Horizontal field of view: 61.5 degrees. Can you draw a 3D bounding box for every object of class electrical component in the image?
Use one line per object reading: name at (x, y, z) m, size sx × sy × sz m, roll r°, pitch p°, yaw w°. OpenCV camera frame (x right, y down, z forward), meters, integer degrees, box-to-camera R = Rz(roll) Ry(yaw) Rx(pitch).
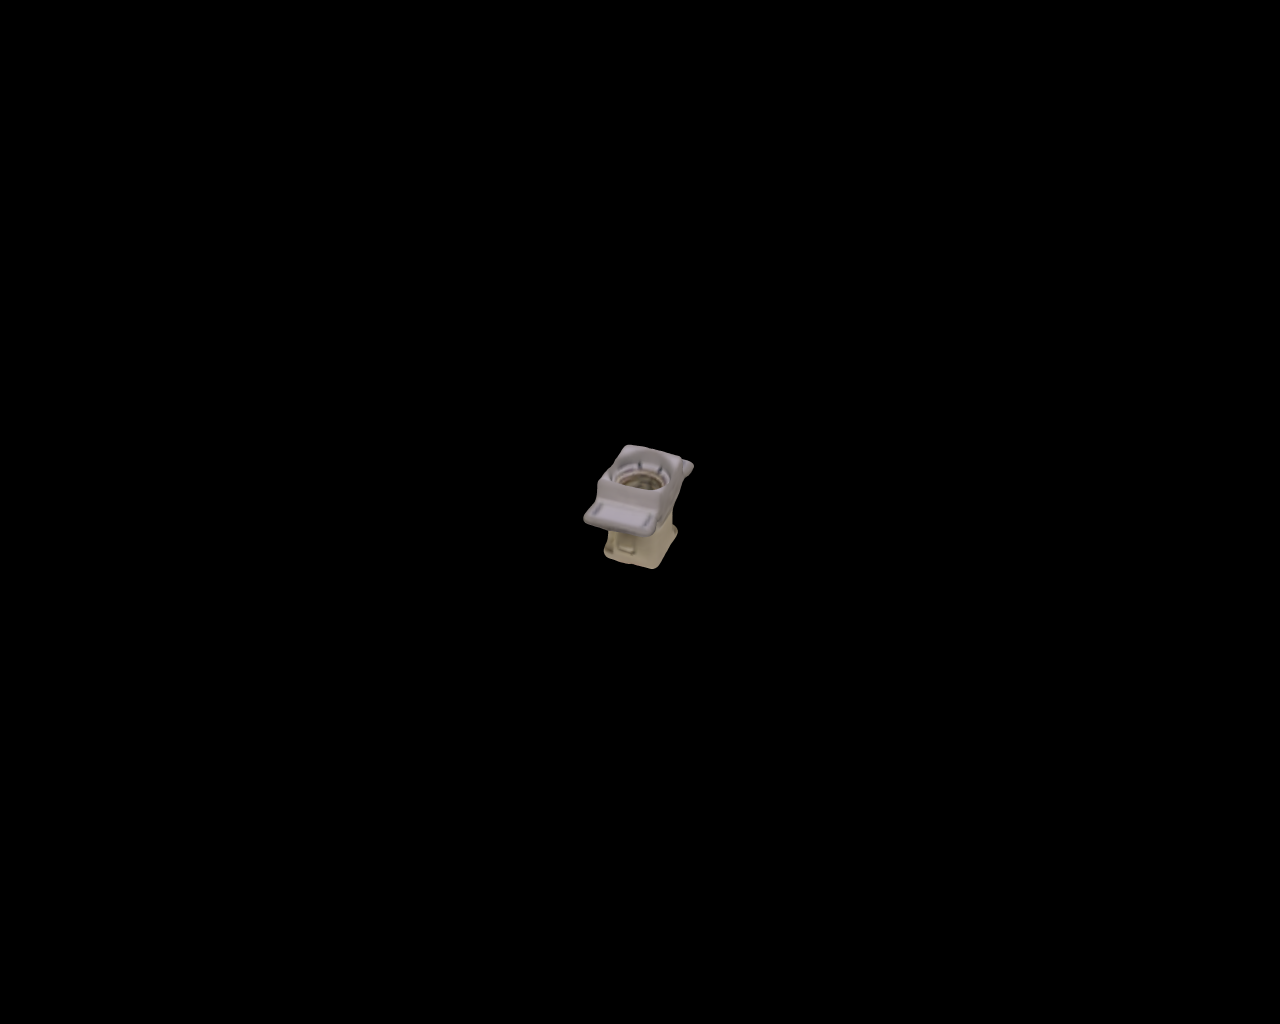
electrical component at (0.001, -0.003, 0.650) m, size 0.042 × 0.063 × 0.081 m, roll 13°, pitch 38°, yaw 18°
